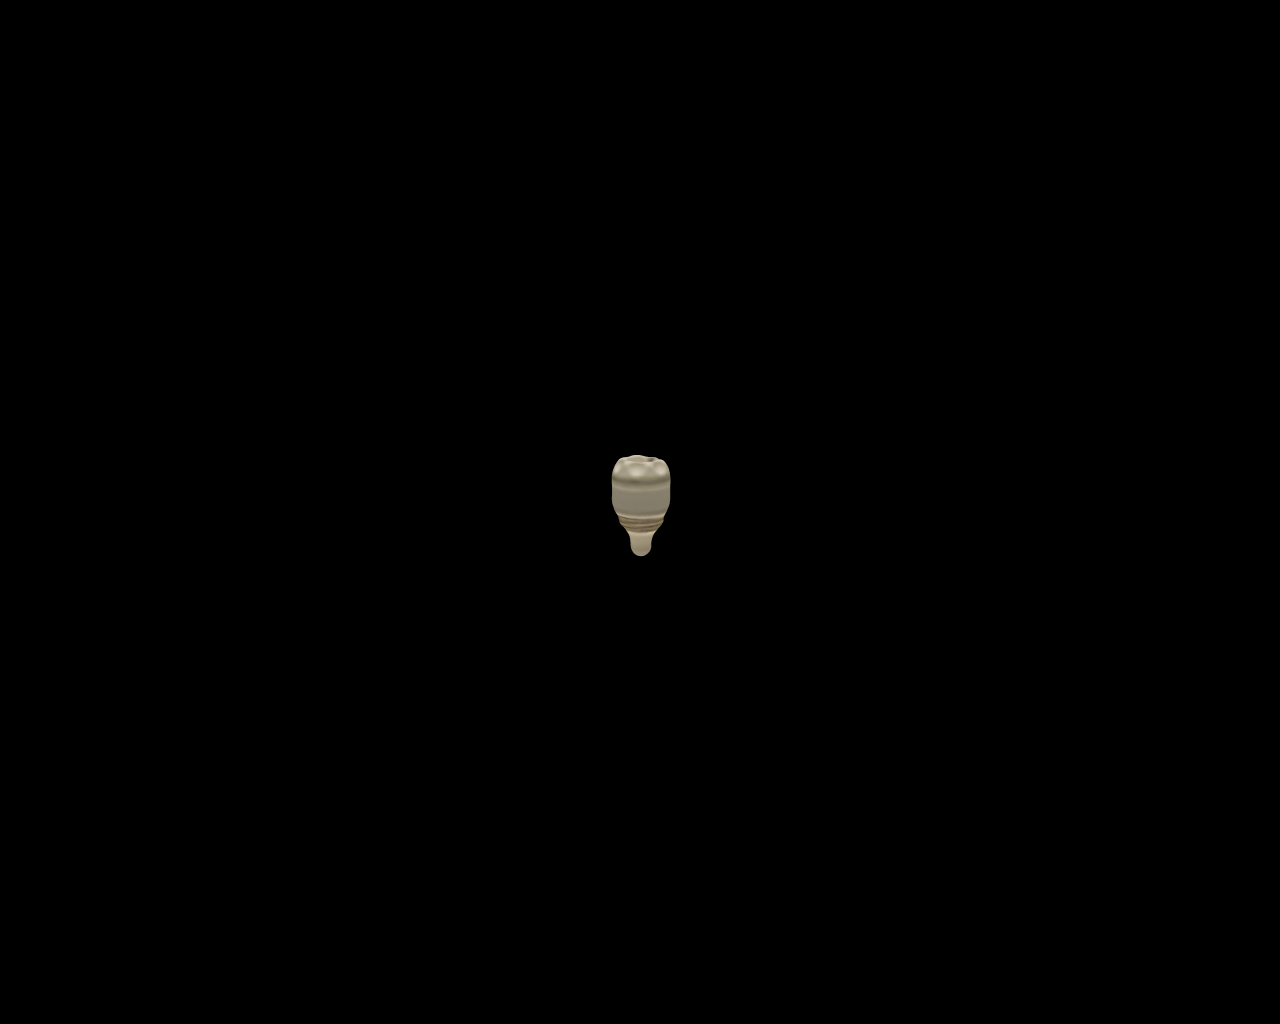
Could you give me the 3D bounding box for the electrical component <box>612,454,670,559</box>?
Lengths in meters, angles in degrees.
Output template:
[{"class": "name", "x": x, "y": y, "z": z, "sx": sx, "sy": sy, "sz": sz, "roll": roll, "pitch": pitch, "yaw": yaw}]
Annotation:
[{"class": "electrical component", "x": 0.001, "y": -0.003, "z": 0.650, "sx": 0.035, "sy": 0.061, "sz": 0.035, "roll": 0, "pitch": 14, "yaw": 0}]
